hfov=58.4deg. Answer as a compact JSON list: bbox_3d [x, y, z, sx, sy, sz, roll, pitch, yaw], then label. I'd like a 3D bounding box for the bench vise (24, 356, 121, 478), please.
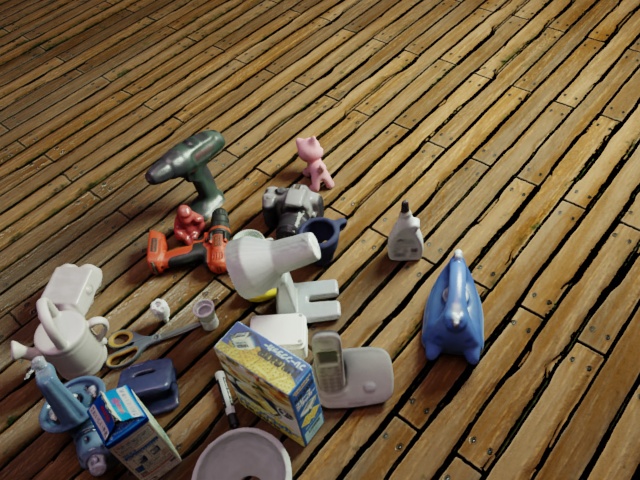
[{"bbox_3d":[-0.413,0.295,0.988,0.206,0.220,0.122,29,59,28],"label":"bench vise"}]

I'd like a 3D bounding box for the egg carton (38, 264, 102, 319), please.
[{"bbox_3d":[-0.544,0.119,1.255,0.107,0.069,0.150,1,50,8],"label":"egg carton"}]

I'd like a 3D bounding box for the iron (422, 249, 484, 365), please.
[{"bbox_3d":[0.263,0.105,1.116,0.118,0.142,0.258,4,50,10],"label":"iron"}]

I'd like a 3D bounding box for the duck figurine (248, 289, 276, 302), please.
[{"bbox_3d":[-0.125,0.079,1.225,0.105,0.086,0.077,-28,52,-16],"label":"duck figurine"}]

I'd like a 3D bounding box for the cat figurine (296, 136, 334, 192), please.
[{"bbox_3d":[-0.015,-0.202,1.428,0.067,0.118,0.127,-19,50,-9],"label":"cat figurine"}]

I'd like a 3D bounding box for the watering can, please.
[{"bbox_3d":[-0.503,0.190,1.106,0.100,0.194,0.173,33,61,30],"label":"watering can"}]

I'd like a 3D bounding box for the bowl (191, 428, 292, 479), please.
[{"bbox_3d":[-0.124,0.407,0.953,0.167,0.075,0.167,-4,49,4],"label":"bowl"}]

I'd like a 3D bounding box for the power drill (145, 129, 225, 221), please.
[{"bbox_3d":[-0.301,-0.147,1.358,0.075,0.209,0.230,21,56,23],"label":"power drill"}]

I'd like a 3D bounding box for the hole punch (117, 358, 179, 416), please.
[{"bbox_3d":[-0.329,0.271,1.083,0.108,0.091,0.101,-14,49,-5],"label":"hole punch"}]

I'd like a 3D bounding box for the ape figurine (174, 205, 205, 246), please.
[{"bbox_3d":[-0.313,-0.044,1.349,0.078,0.092,0.076,-23,51,-12],"label":"ape figurine"}]

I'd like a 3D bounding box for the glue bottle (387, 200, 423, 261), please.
[{"bbox_3d":[0.181,-0.022,1.213,0.078,0.173,0.037,0,50,8],"label":"glue bottle"}]

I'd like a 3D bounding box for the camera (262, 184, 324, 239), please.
[{"bbox_3d":[-0.073,-0.058,1.325,0.143,0.101,0.137,6,51,13],"label":"camera"}]

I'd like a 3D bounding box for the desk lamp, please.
[{"bbox_3d":[-0.069,0.071,1.140,0.203,0.214,0.118,-8,49,1],"label":"desk lamp"}]

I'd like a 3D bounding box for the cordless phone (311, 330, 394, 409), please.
[{"bbox_3d":[0.055,0.220,1.016,0.147,0.185,0.094,-8,49,0],"label":"cordless phone"}]

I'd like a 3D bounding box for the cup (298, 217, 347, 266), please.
[{"bbox_3d":[0.012,0.005,1.264,0.118,0.095,0.091,-30,52,-17],"label":"cup"}]
